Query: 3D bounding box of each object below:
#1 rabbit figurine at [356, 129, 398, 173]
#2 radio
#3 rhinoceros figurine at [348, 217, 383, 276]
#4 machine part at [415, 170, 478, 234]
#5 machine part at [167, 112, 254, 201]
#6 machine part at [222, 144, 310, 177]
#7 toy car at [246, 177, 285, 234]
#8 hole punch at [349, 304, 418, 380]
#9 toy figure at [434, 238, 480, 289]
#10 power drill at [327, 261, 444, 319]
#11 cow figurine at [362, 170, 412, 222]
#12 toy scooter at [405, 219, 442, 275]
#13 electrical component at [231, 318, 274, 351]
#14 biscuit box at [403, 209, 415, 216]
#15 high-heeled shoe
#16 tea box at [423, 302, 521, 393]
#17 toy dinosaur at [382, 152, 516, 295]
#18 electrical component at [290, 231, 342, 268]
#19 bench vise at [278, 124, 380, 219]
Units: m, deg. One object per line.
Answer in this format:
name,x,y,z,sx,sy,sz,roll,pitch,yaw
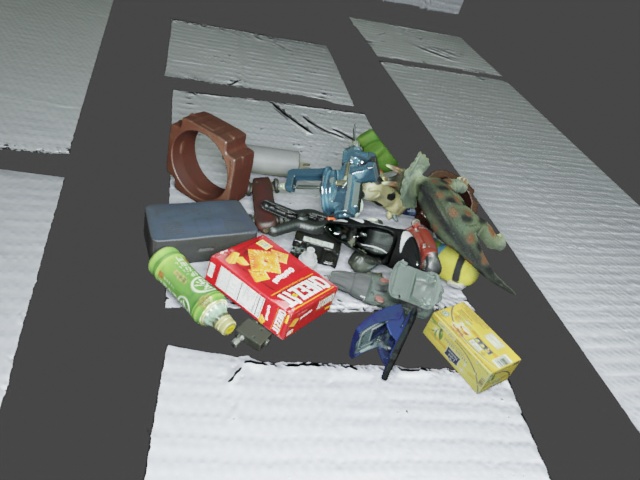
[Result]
rabbit figurine,0.122,-0.199,1.499,0.159,0.170,0.121,41,18,-44
radio,-0.265,-0.020,1.175,0.229,0.073,0.131,-5,41,-29
rhinoceros figurine,0.123,0.019,1.276,0.112,0.073,0.190,13,38,14
machine part,0.330,-0.095,1.430,0.179,0.056,0.179,3,75,-14
machine part,-0.262,-0.187,1.280,0.201,0.201,0.087,30,35,18
machine part,-0.143,-0.215,1.462,0.243,0.079,0.079,5,38,-13
toy car,-0.137,-0.088,1.323,0.089,0.053,0.202,-9,41,-5
hole punch,0.120,0.183,1.018,0.092,0.142,0.116,26,50,18
toy figure,0.293,0.047,1.281,0.180,0.089,0.082,38,47,21
power drill,0.140,0.101,1.089,0.232,0.207,0.086,20,69,-8
cow figurine,0.164,-0.123,1.404,0.194,0.085,0.127,18,36,-55
toy scooter,0.211,0.033,1.180,0.075,0.183,0.135,-7,69,-12
electrical component,-0.124,0.179,1.014,0.063,0.021,0.094,30,38,16
biscuit box,0.325,-0.099,1.502,0.203,0.062,0.059,6,39,-13
high-heeled shoe,0.107,0.004,1.134,0.145,0.086,0.249,11,9,-20
tea box,0.305,0.214,1.092,0.098,0.068,0.170,-10,44,-32
toy dinosaur,0.283,-0.054,1.191,0.192,0.131,0.405,10,36,-36
electrical component,-0.003,-0.004,1.263,0.115,0.058,0.134,18,37,-1
bench vise,0.018,-0.150,1.297,0.241,0.128,0.223,1,74,15
